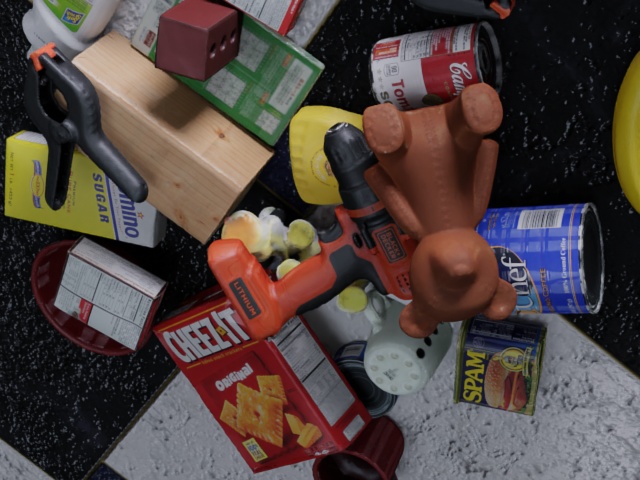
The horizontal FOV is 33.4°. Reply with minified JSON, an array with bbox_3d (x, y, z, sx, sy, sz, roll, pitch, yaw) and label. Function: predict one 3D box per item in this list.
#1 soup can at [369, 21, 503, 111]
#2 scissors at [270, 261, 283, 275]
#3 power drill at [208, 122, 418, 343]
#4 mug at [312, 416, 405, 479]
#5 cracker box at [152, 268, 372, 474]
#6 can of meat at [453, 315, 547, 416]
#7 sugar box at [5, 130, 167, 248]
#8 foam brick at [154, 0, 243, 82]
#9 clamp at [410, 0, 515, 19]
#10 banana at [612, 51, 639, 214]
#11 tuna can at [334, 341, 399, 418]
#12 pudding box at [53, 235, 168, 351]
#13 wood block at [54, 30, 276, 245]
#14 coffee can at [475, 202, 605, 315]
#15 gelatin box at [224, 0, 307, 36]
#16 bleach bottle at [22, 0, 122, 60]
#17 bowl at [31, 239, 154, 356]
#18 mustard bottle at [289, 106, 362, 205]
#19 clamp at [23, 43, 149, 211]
[{"bbox_3d":[0.102,-0.151,0.943,0.102,0.068,0.068,-5,119,27],"label":"soup can"},{"bbox_3d":[-0.050,0.108,1.217,0.096,0.016,0.202,10,125,20],"label":"scissors"},{"bbox_3d":[-0.007,0.001,0.993,0.188,0.057,0.184,-24,109,13],"label":"power drill"},{"bbox_3d":[0.055,0.259,1.228,0.093,0.081,0.117,-28,106,36],"label":"mug"},{"bbox_3d":[-0.068,0.150,1.189,0.164,0.072,0.213,-25,103,45],"label":"cracker box"},{"bbox_3d":[0.185,0.129,1.100,0.084,0.057,0.102,9,125,15],"label":"can of meat"},{"bbox_3d":[-0.253,-0.056,1.161,0.176,0.048,0.093,12,113,12],"label":"sugar box"},{"bbox_3d":[-0.112,-0.189,0.991,0.051,0.078,0.053,19,124,13],"label":"foam brick"},{"bbox_3d":[0.083,-0.265,0.896,0.210,0.036,0.165,32,129,0],"label":"clamp"},{"bbox_3d":[0.289,-0.084,0.927,0.070,0.037,0.198,-15,116,12],"label":"banana"},{"bbox_3d":[0.050,0.157,1.193,0.086,0.033,0.086,12,126,17],"label":"tuna can"},{"bbox_3d":[-0.233,0.060,1.182,0.113,0.039,0.090,28,127,2],"label":"pudding box"},{"bbox_3d":[-0.162,-0.105,1.079,0.206,0.090,0.090,37,128,-2],"label":"wood block"},{"bbox_3d":[0.185,0.019,0.997,0.140,0.102,0.103,-3,120,25],"label":"coffee can"},{"bbox_3d":[-0.051,-0.242,0.977,0.089,0.030,0.073,32,130,2],"label":"gelatin box"},{"bbox_3d":[-0.233,-0.262,1.026,0.102,0.068,0.251,40,131,-2],"label":"bleach bottle"},{"bbox_3d":[-0.254,0.056,1.249,0.162,0.055,0.162,12,125,17],"label":"bowl"},{"bbox_3d":[0.069,-0.077,1.014,0.192,0.058,0.096,4,119,21],"label":"mustard bottle"},{"bbox_3d":[-0.247,-0.102,1.035,0.120,0.039,0.171,-15,108,25],"label":"clamp"}]
